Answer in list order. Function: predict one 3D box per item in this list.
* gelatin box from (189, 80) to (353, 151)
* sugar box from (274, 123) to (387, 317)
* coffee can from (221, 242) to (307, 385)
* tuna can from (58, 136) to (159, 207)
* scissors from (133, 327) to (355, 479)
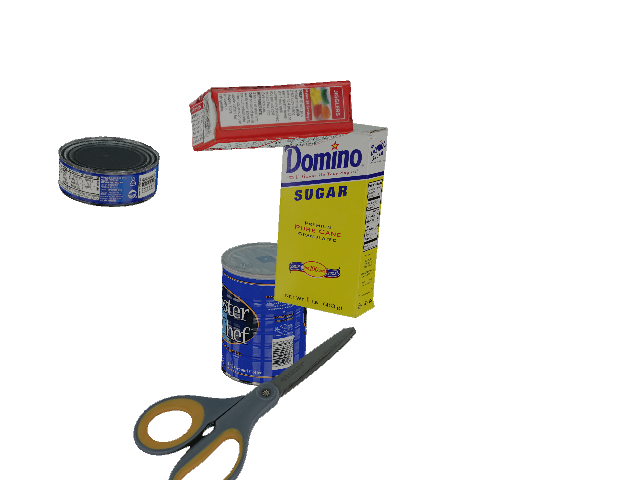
[{"bbox_3d":[-0.029,-0.067,0.576,0.073,0.030,0.089,-5,3,-13],"label":"gelatin box"},{"bbox_3d":[0.008,-0.023,1.004,0.093,0.176,0.048,10,17,27],"label":"sugar box"},{"bbox_3d":[-0.065,0.085,1.253,0.103,0.140,0.103,2,20,-1],"label":"coffee can"},{"bbox_3d":[-0.183,-0.060,0.923,0.086,0.034,0.086,6,24,-3],"label":"tuna can"},{"bbox_3d":[-0.062,0.116,0.818,0.096,0.016,0.201,27,52,16],"label":"scissors"}]
